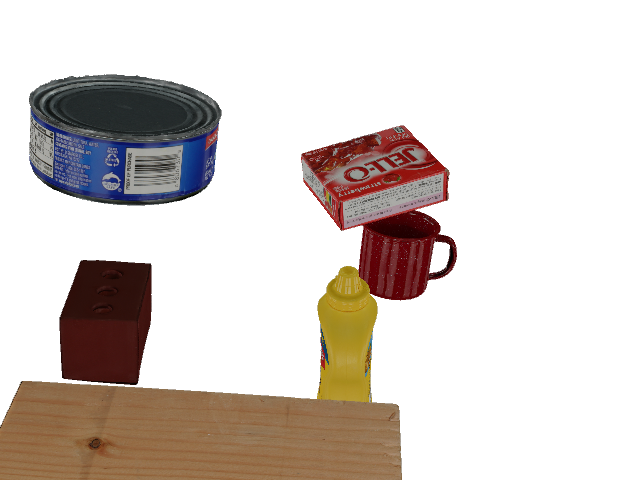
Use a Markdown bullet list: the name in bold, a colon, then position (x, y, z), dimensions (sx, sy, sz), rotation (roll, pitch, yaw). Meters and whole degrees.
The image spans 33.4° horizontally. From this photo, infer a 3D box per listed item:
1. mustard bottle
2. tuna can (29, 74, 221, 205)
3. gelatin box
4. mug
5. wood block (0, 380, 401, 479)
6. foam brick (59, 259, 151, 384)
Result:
- **mustard bottle**: position (0.026, 0.105, 1.050), dimensions (0.058, 0.192, 0.096), rotation (3, 37, 2)
- **tuna can**: position (-0.089, -0.047, 0.488), dimensions (0.086, 0.034, 0.086), rotation (7, 25, -3)
- **gelatin box**: position (0.040, -0.048, 0.787), dimensions (0.089, 0.030, 0.073), rotation (-17, 38, -15)
- **mug**: position (0.099, 0.017, 1.233), dimensions (0.117, 0.081, 0.093), rotation (3, 25, -6)
- **wood block**: position (-0.063, 0.140, 0.563), dimensions (0.206, 0.090, 0.090), rotation (4, 31, 1)
- **foam brick**: position (-0.147, 0.055, 0.739), dimensions (0.053, 0.051, 0.078), rotation (4, 29, -4)
